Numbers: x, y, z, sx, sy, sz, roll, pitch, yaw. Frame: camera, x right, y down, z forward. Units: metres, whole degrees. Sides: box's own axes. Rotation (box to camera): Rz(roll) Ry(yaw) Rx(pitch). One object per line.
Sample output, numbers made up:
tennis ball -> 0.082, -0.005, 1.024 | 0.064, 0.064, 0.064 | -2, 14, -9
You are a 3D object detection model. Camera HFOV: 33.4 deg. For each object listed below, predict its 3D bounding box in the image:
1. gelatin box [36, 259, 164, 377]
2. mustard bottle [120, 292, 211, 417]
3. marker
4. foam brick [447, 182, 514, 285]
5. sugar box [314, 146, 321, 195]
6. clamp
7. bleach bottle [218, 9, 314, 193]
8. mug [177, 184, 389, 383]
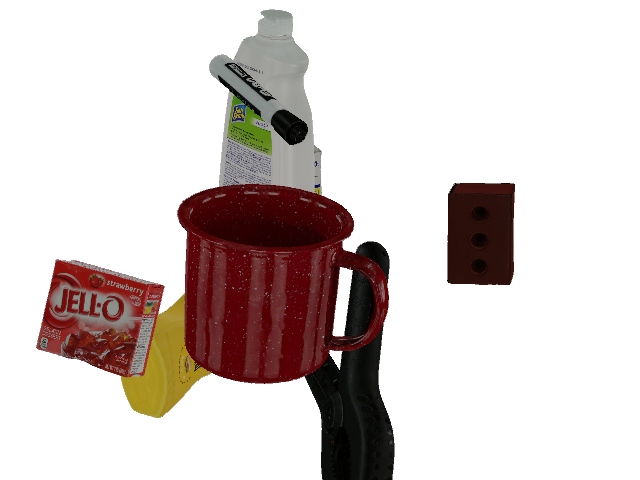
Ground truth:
gelatin box -> -0.172, 0.059, 0.828 | 0.089, 0.073, 0.030 | 14, 2, 22
mustard bottle -> -0.130, 0.099, 1.108 | 0.058, 0.096, 0.191 | 10, 25, 25
marker -> -0.045, -0.102, 0.768 | 0.020, 0.020, 0.121 | 0, 31, -37
foam brick -> 0.133, -0.006, 0.880 | 0.053, 0.078, 0.051 | 1, 14, 13
sugar box -> -0.034, -0.035, 1.264 | 0.048, 0.176, 0.093 | -12, 26, -20
clamp -> 0.025, 0.116, 0.768 | 0.036, 0.210, 0.165 | 5, -40, -18
bleach bottle -> -0.044, -0.084, 0.986 | 0.103, 0.251, 0.067 | 23, 30, 31
mug -> -0.020, 0.026, 0.571 | 0.117, 0.081, 0.093 | 11, 24, 14
